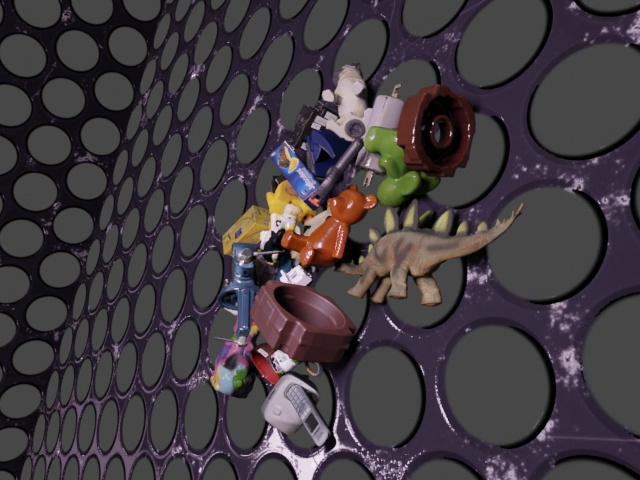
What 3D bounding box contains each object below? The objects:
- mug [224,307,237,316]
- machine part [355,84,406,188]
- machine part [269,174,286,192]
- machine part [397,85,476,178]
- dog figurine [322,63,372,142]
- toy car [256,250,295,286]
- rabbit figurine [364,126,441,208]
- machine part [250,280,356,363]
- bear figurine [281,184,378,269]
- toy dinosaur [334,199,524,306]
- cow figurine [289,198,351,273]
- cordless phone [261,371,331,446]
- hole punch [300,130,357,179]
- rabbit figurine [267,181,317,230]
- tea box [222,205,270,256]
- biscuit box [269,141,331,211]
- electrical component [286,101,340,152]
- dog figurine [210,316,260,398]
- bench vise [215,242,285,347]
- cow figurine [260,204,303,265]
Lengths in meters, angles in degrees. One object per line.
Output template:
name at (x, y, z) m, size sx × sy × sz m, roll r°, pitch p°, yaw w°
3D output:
mug at (-0.225, 0.159, 1.515) m, size 0.107 × 0.081 × 0.109 m, roll -60°, pitch 3°, yaw -12°
machine part at (0.139, -0.235, 1.218) m, size 0.079 × 0.079 × 0.243 m, roll 18°, pitch 92°, yaw 53°
machine part at (-0.102, -0.168, 1.531) m, size 0.139 × 0.039 × 0.084 m, roll -34°, pitch 47°, yaw 42°
machine part at (0.223, -0.205, 1.030) m, size 0.056 × 0.179 × 0.179 m, roll 8°, pitch 84°, yaw 54°
dog figurine at (0.085, -0.338, 1.335) m, size 0.191 × 0.121 × 0.172 m, roll -70°, pitch -24°, yaw -59°
toy car at (-0.128, 0.085, 1.416) m, size 0.109 × 0.103 × 0.161 m, roll 40°, pitch 111°, yaw 49°
rabbit figurine at (0.178, -0.145, 1.135) m, size 0.159 × 0.121 × 0.170 m, roll 27°, pitch 117°, yaw 45°
machine part at (-0.039, 0.180, 1.186) m, size 0.201 × 0.201 × 0.087 m, roll 44°, pitch 116°, yaw 49°
bear figurine at (0.026, -0.036, 1.171) m, size 0.120 × 0.132 × 0.195 m, roll 42°, pitch 107°, yaw 45°
toy dinosaur at (0.182, 0.025, 1.044) m, size 0.472 × 0.105 × 0.198 m, roll -7°, pitch 71°, yaw 51°
cow figurine at (-0.003, -0.004, 1.311) m, size 0.195 × 0.085 × 0.127 m, roll -31°, pitch 48°, yaw 40°
cordless phone at (-0.044, 0.404, 1.211) m, size 0.146 × 0.088 × 0.184 m, roll -58°, pitch 44°, yaw 19°
hole punch at (0.033, -0.217, 1.308) m, size 0.092 × 0.142 × 0.116 m, roll -31°, pitch 68°, yaw 44°
rabbit figurine at (-0.098, -0.072, 1.433) m, size 0.162 × 0.122 × 0.173 m, roll -114°, pitch 34°, yaw -44°
tea box at (-0.196, -0.017, 1.544) m, size 0.169 × 0.098 × 0.068 m, roll -42°, pitch 46°, yaw 36°
biscuit box at (-0.052, -0.162, 1.355) m, size 0.059 × 0.062 × 0.203 m, roll -40°, pitch 53°, yaw 5°
electrical component at (-0.008, -0.287, 1.392) m, size 0.134 × 0.115 × 0.058 m, roll -58°, pitch 44°, yaw 14°
dog figurine at (-0.205, 0.286, 1.422) m, size 0.191 × 0.108 × 0.219 m, roll -169°, pitch 99°, yaw -78°
bench vise at (-0.181, 0.132, 1.290) m, size 0.223 × 0.129 × 0.241 m, roll 127°, pitch 147°, yaw -50°
cow figurine at (-0.096, -0.013, 1.322) m, size 0.167 × 0.068 × 0.098 m, roll 128°, pitch 152°, yaw -45°
